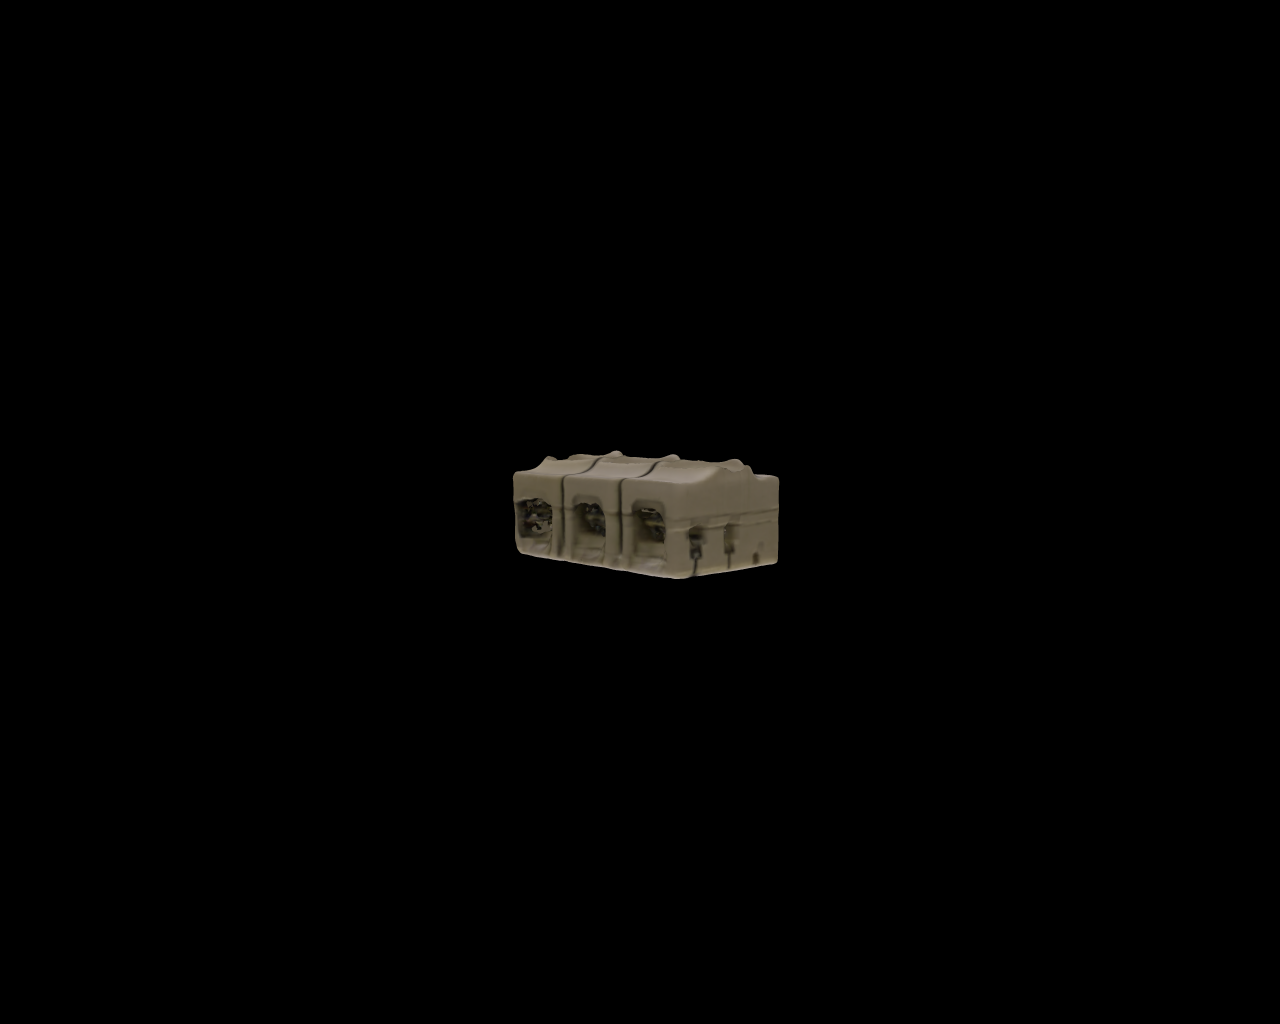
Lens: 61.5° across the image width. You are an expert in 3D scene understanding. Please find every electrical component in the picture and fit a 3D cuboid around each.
[{"bbox_3d":[0.001,-0.003,0.650,0.090,0.061,0.150,-6,9,-43],"label":"electrical component"}]
